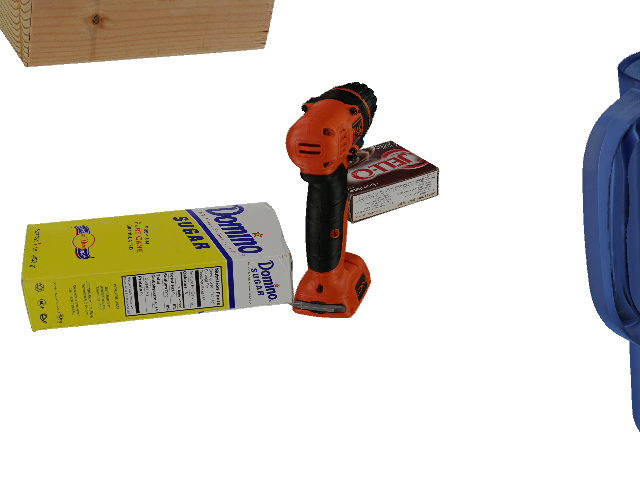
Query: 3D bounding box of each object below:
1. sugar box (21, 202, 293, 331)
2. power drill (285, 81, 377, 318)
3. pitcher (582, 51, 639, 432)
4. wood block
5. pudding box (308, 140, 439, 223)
[{"bbox_3d":[-0.112,0.015,0.736,0.176,0.048,0.093,-8,27,-9],"label":"sugar box"},{"bbox_3d":[0.014,-0.039,0.941,0.057,0.188,0.184,4,20,16],"label":"power drill"},{"bbox_3d":[0.232,0.010,0.624,0.149,0.243,0.144,1,22,16],"label":"pitcher"},{"bbox_3d":[-0.146,-0.205,0.853,0.205,0.091,0.090,-11,43,-31],"label":"wood block"},{"bbox_3d":[0.056,-0.064,1.132,0.113,0.039,0.090,-20,32,-24],"label":"pudding box"}]
